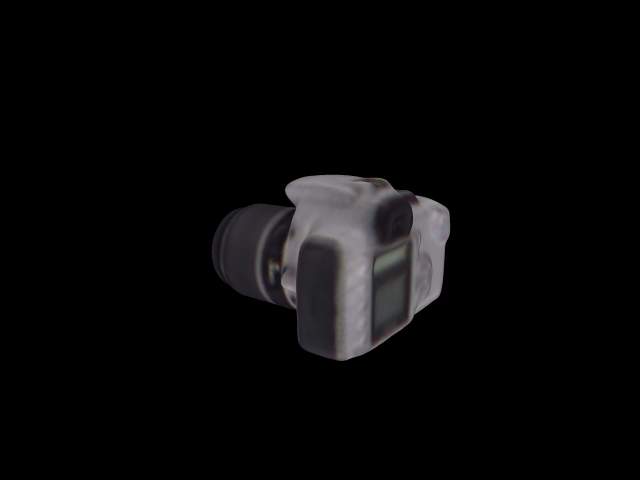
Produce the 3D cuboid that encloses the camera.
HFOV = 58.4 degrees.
[{"bbox_3d":[0.004,0.001,0.400,0.136,0.101,0.143,10,18,33],"label":"camera"}]
